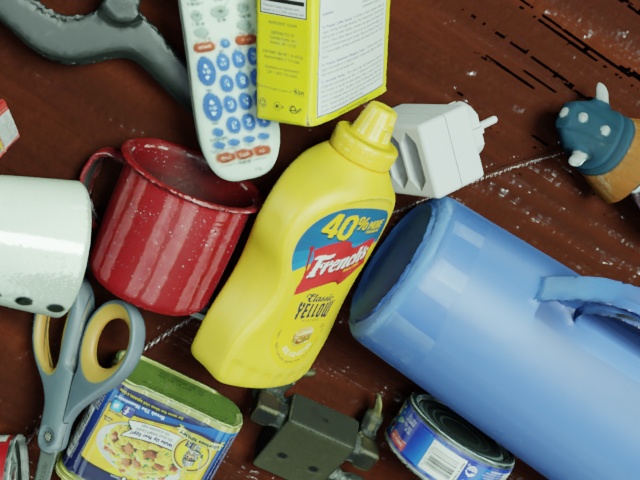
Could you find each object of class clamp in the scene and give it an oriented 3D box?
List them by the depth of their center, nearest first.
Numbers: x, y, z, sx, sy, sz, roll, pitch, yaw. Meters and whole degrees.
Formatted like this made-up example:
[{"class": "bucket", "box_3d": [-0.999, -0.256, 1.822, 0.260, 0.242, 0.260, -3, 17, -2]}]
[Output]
[{"class": "clamp", "box_3d": [-0.110, -0.155, 0.641, 0.209, 0.036, 0.165, 17, 104, -13]}]

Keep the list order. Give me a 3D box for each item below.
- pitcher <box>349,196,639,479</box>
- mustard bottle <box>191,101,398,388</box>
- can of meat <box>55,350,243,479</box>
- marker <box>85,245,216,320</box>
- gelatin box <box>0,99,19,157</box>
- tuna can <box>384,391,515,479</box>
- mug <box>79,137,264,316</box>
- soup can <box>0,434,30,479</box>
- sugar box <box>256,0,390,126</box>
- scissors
[{"class": "pitcher", "box_3d": [0.148, 0.073, 0.681, 0.242, 0.145, 0.149, 33, 100, -10]}, {"class": "mustard bottle", "box_3d": [-0.004, 0.001, 0.661, 0.096, 0.058, 0.192, 1, 123, -50]}, {"class": "can of meat", "box_3d": [-0.113, 0.134, 0.720, 0.102, 0.057, 0.084, 27, 102, -12]}, {"class": "marker", "box_3d": [-0.114, 0.029, 0.706, 0.121, 0.020, 0.020, 23, 104, -11]}, {"class": "gelatin box", "box_3d": [-0.233, -0.052, 0.644, 0.089, 0.073, 0.030, -19, 107, 2]}, {"class": "tuna can", "box_3d": [0.088, 0.140, 0.722, 0.086, 0.086, 0.034, 29, 102, -12]}, {"class": "mug", "box_3d": [-0.103, -0.012, 0.664, 0.117, 0.093, 0.081, 30, 109, 13]}, {"class": "soup can", "box_3d": [-0.252, 0.164, 0.712, 0.102, 0.068, 0.068, 1, 107, -4]}, {"class": "sugar box", "box_3d": [0.004, -0.161, 0.606, 0.048, 0.093, 0.176, 13, 117, 28]}, {"class": "scissors", "box_3d": [-0.156, 0.120, 0.683, 0.096, 0.016, 0.202, -2, 83, 30]}]
